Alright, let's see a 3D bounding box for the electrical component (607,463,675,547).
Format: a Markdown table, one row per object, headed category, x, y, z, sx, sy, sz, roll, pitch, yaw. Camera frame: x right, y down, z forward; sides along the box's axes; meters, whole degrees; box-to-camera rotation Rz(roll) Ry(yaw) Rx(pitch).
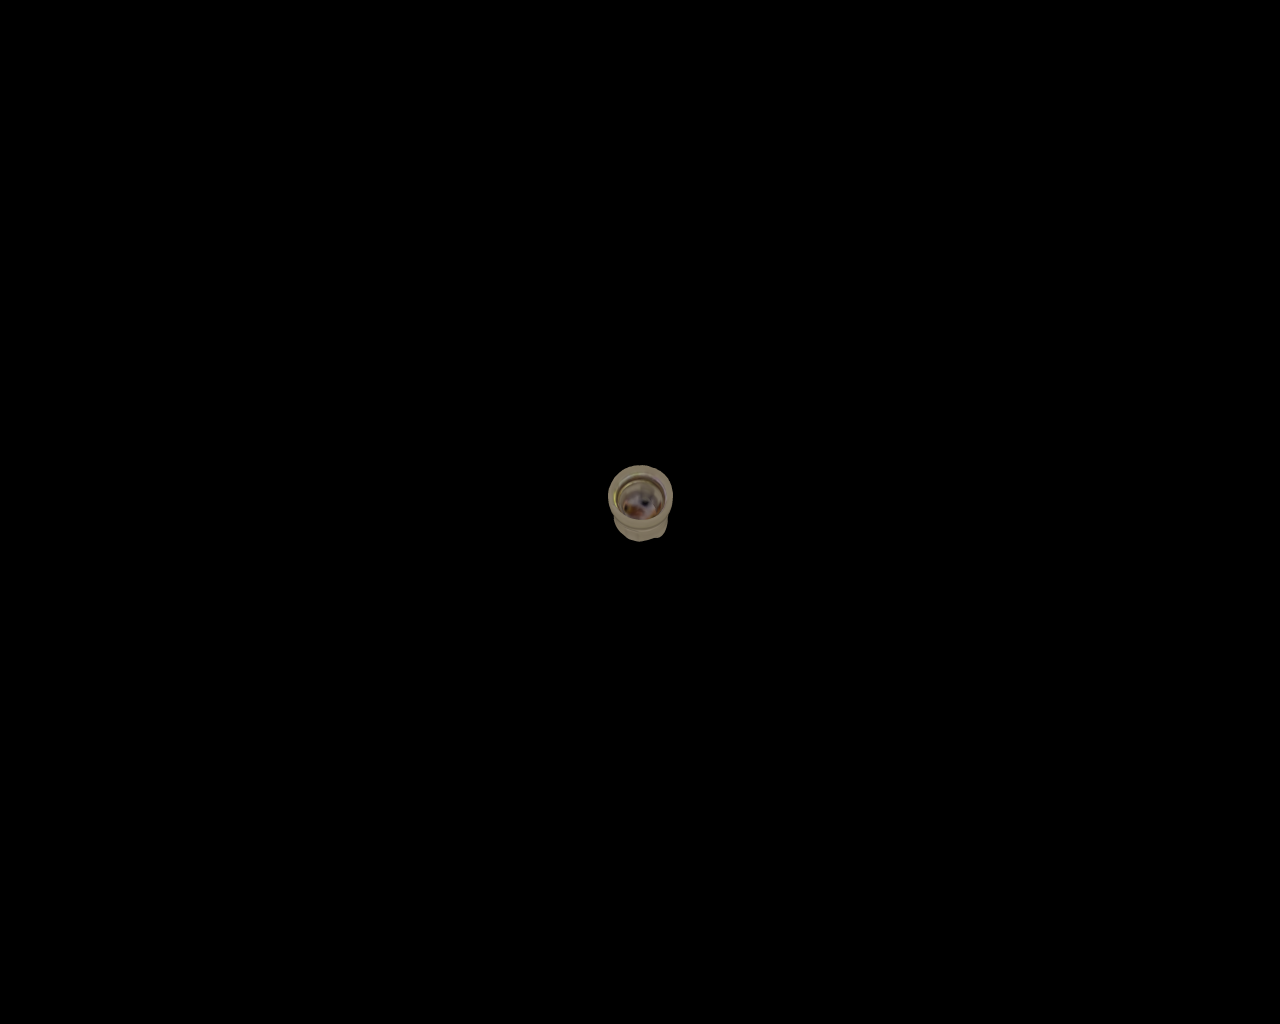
| category | x | y | z | sx | sy | sz | roll | pitch | yaw |
| --- | --- | --- | --- | --- | --- | --- | --- | --- | --- |
| electrical component | 0.001 | -0.003 | 0.650 | 0.040 | 0.040 | 0.046 | 0 | -23 | 0 |
